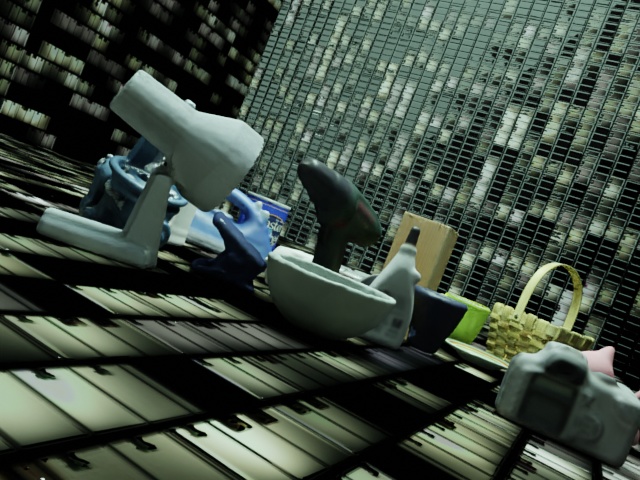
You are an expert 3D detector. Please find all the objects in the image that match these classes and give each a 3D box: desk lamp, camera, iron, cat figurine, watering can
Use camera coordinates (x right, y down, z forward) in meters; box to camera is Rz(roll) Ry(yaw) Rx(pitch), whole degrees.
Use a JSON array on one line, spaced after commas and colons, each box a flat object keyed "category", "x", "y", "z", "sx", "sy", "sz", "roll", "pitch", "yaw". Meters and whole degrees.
[{"category": "desk lamp", "x": -0.195, "y": -0.077, "z": 0.688, "sx": 0.204, "sy": 0.213, "sz": 0.117, "roll": 21, "pitch": 1, "yaw": -25}, {"category": "camera", "x": 0.288, "y": 0.176, "z": 0.674, "sx": 0.143, "sy": 0.101, "sz": 0.137, "roll": 22, "pitch": 1, "yaw": 15}, {"category": "iron", "x": -0.191, "y": -0.045, "z": 1.151, "sx": 0.258, "sy": 0.141, "sz": 0.118, "roll": 22, "pitch": 1, "yaw": -3}, {"category": "cat figurine", "x": 0.399, "y": 0.209, "z": 0.814, "sx": 0.067, "sy": 0.118, "sz": 0.127, "roll": 21, "pitch": 1, "yaw": -37}, {"category": "watering can", "x": -0.258, "y": -0.098, "z": 1.006, "sx": 0.101, "sy": 0.194, "sz": 0.172, "roll": 21, "pitch": 1, "yaw": -45}]

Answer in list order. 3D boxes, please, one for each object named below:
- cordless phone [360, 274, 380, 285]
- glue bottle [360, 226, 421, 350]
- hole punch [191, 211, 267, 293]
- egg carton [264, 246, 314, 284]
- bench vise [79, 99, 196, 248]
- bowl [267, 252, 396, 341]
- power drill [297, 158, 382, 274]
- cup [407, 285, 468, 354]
[{"category": "cordless phone", "x": 0.160, "y": 0.071, "z": 1.180, "sx": 0.148, "sy": 0.185, "sz": 0.093, "roll": 21, "pitch": 1, "yaw": -34}, {"category": "glue bottle", "x": 0.107, "y": 0.063, "z": 0.809, "sx": 0.078, "sy": 0.173, "sz": 0.037, "roll": 22, "pitch": 1, "yaw": -5}, {"category": "hole punch", "x": -0.121, "y": 0.016, "z": 0.820, "sx": 0.101, "sy": 0.091, "sz": 0.108, "roll": 22, "pitch": 1, "yaw": -10}, {"category": "egg carton", "x": -0.031, "y": 0.060, "z": 1.002, "sx": 0.107, "sy": 0.069, "sz": 0.151, "roll": 22, "pitch": 1, "yaw": 19}, {"category": "bench vise", "x": -0.267, "y": -0.112, "z": 0.831, "sx": 0.206, "sy": 0.220, "sz": 0.122, "roll": 22, "pitch": 1, "yaw": 23}, {"category": "bowl", "x": 0.003, "y": 0.076, "z": 0.698, "sx": 0.167, "sy": 0.075, "sz": 0.167, "roll": 22, "pitch": 1, "yaw": 0}, {"category": "power drill", "x": 0.008, "y": 0.003, "z": 0.876, "sx": 0.075, "sy": 0.208, "sz": 0.230, "roll": 22, "pitch": 1, "yaw": 34}, {"category": "cup", "x": 0.163, "y": 0.125, "z": 0.910, "sx": 0.117, "sy": 0.095, "sz": 0.092, "roll": 22, "pitch": 1, "yaw": 19}]
